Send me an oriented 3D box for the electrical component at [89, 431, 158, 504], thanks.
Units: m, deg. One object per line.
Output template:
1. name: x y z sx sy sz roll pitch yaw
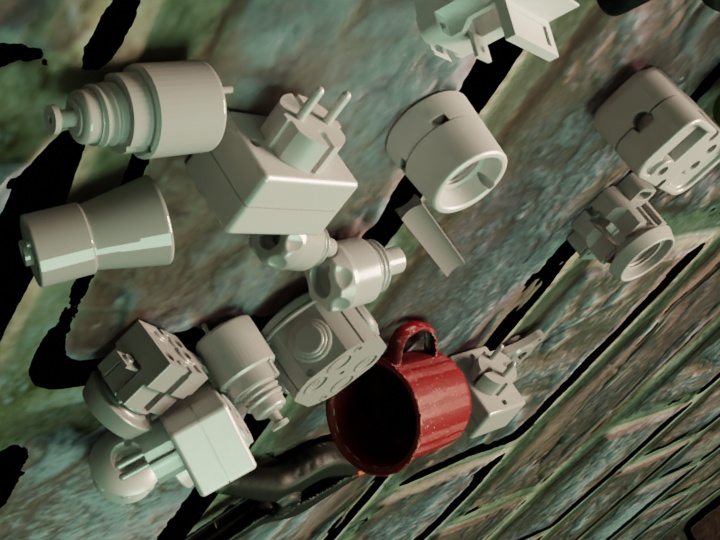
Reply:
1. electrical component: -0.159 0.137 0.725 0.048 0.048 0.062 -20 158 -26

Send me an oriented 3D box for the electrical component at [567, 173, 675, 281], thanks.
1. electrical component: 0.210 -0.029 0.850 0.058 0.057 0.078 -2 140 -48

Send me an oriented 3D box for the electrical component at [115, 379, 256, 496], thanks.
1. electrical component: -0.116 0.107 0.667 0.076 0.083 0.047 -28 110 -13

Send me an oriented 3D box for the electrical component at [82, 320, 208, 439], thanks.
1. electrical component: -0.129 0.066 0.634 0.055 0.048 0.066 -44 154 4

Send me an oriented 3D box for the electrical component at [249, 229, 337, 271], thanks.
1. electrical component: -0.034 -0.016 0.615 0.035 0.035 0.061 -44 155 20

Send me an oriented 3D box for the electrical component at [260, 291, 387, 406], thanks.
1. electrical component: -0.026 0.048 0.708 0.080 0.051 0.080 -32 160 -13

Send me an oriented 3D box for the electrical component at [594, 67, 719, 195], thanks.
1. electrical component: 0.201 -0.094 0.722 0.054 0.059 0.095 -44 153 21

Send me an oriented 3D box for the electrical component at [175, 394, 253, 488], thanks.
1. electrical component: -0.108 0.118 0.749 0.055 0.045 0.045 -33 154 -2

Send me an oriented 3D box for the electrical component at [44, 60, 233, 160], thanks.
1. electrical component: -0.093 -0.066 0.451 0.078 0.040 0.040 -12 147 -37

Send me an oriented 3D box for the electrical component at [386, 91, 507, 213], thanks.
1. electrical component: 0.050 -0.065 0.611 0.055 0.047 0.055 -27 154 -14

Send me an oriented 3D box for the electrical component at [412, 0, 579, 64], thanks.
1. electrical component: 0.056 -0.130 0.483 0.064 0.081 0.042 -22 163 32

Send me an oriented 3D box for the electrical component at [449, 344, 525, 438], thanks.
1. electrical component: 0.112 0.096 0.941 0.047 0.065 0.076 -12 147 -38

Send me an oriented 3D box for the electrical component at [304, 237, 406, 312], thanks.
1. electrical component: 0.000 0.000 0.671 0.062 0.043 0.043 -16 149 -35

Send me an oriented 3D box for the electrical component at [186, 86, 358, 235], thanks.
1. electrical component: -0.033 -0.059 0.525 0.066 0.047 0.076 -1 139 -49

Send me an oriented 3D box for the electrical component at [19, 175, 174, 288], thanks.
1. electrical component: -0.125 -0.016 0.502 0.065 0.044 0.044 -16 150 -23

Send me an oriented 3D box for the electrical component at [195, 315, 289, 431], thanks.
1. electrical component: -0.070 0.064 0.669 0.040 0.078 0.040 -32 169 -7
